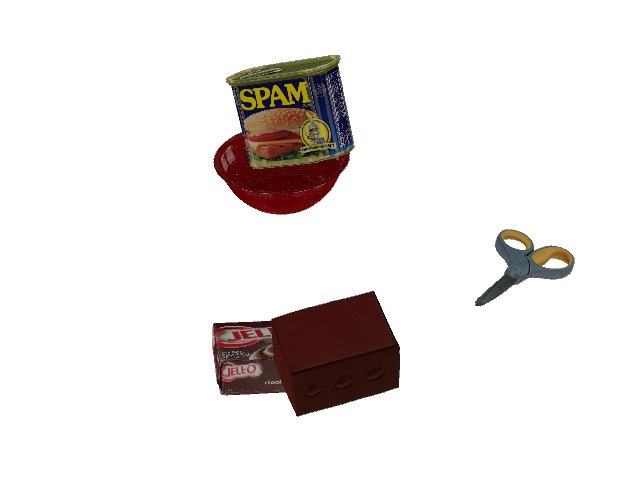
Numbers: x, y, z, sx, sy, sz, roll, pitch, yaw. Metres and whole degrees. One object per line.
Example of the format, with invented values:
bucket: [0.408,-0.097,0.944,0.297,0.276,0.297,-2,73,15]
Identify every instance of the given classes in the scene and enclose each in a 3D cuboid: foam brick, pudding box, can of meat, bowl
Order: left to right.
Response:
pudding box: [-0.039,0.103,0.965,0.113,0.039,0.090,0,18,-10]
bowl: [-0.045,-0.078,1.276,0.162,0.055,0.162,-2,35,1]
can of meat: [-0.025,-0.113,0.951,0.102,0.084,0.057,-4,20,27]
foam brick: [0.010,0.078,0.736,0.078,0.051,0.053,-15,-39,-9]

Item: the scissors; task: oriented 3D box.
scissors: [0.193,0.025,1.121,0.201,0.016,0.096,-11,38,-43]
